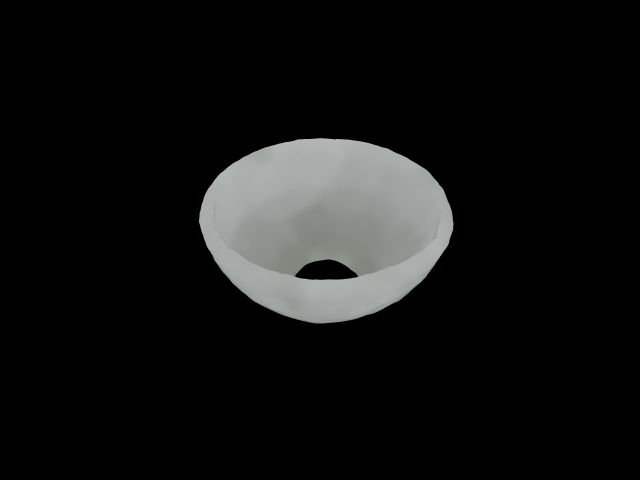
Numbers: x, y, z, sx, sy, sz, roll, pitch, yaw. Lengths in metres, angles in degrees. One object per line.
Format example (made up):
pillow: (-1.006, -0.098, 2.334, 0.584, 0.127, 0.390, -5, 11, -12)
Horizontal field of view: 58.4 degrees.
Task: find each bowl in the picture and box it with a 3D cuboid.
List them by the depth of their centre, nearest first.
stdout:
bowl: (0.004, 0.001, 0.400, 0.167, 0.075, 0.167, 0, 41, 0)
